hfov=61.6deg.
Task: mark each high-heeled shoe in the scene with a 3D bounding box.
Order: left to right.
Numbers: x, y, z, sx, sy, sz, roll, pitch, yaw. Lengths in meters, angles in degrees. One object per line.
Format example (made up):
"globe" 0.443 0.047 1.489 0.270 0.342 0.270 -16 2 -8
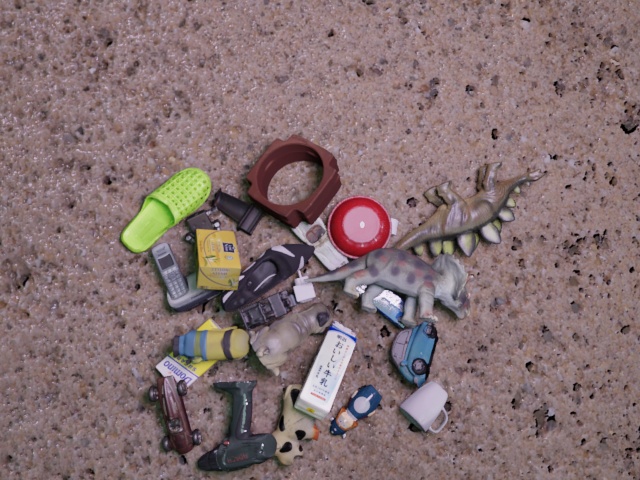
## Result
"high-heeled shoe" -0.127 0.089 1.287 0.249 0.145 0.086 -29 106 16

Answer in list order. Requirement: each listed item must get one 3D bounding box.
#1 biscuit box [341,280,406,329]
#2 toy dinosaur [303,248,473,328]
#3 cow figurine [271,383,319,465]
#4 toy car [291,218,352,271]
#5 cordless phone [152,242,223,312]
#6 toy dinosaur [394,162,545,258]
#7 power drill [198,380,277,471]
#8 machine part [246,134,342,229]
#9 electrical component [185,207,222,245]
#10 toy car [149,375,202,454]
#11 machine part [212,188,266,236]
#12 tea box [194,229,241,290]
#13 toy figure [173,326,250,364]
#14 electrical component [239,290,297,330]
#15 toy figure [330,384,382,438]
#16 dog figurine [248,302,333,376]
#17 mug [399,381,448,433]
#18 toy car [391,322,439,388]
"biscuit box" 0.144 0.137 1.342 0.203 0.059 0.063 38 85 3
"toy dinosaur" 0.181 0.086 1.269 0.405 0.131 0.192 21 64 4
"cow figurine" -0.066 0.445 1.297 0.127 0.085 0.194 9 86 -5
"toy car" -0.003 -0.004 1.360 0.073 0.056 0.202 -43 85 -4
"cordless phone" -0.328 0.075 1.340 0.147 0.088 0.184 -27 80 -3
"toy dinosaur" 0.346 -0.055 1.345 0.472 0.105 0.198 -24 88 5
"power drill" -0.211 0.439 1.278 0.232 0.086 0.207 -15 67 32
"machine part" -0.064 -0.144 1.332 0.202 0.087 0.201 31 78 26
"electrical component" -0.296 -0.032 1.360 0.102 0.045 0.078 -20 116 -5
"toy car" -0.350 0.423 1.292 0.089 0.053 0.202 -10 104 4
"machine part" -0.215 -0.075 1.378 0.139 0.039 0.084 35 90 2
"tea box" -0.249 0.045 1.287 0.098 0.170 0.068 2 120 -19
"toy figure" -0.256 0.250 1.268 0.180 0.089 0.082 1 93 -6
"electrical component" -0.123 0.168 1.312 0.134 0.115 0.058 -23 86 -1
"toy figure" 0.082 0.419 1.315 0.154 0.057 0.064 -43 47 -3
"dog figurine" -0.061 0.217 1.283 0.190 0.172 0.121 -34 96 3
"mug" 0.267 0.405 1.304 0.109 0.080 0.107 42 77 8
"toy car" 0.226 0.270 1.310 0.103 0.109 0.161 12 74 19
